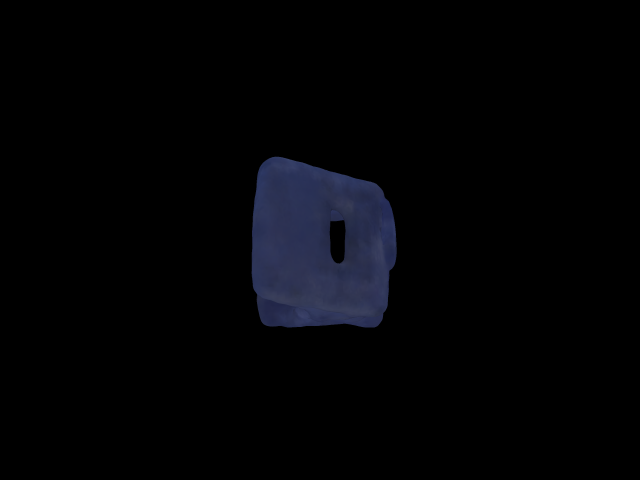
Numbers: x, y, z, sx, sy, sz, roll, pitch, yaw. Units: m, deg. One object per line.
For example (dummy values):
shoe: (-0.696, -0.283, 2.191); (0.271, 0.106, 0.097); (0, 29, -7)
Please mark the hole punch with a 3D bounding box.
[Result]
hole punch: (0.004, 0.001, 0.400); (0.101, 0.091, 0.108); (0, 65, 0)
